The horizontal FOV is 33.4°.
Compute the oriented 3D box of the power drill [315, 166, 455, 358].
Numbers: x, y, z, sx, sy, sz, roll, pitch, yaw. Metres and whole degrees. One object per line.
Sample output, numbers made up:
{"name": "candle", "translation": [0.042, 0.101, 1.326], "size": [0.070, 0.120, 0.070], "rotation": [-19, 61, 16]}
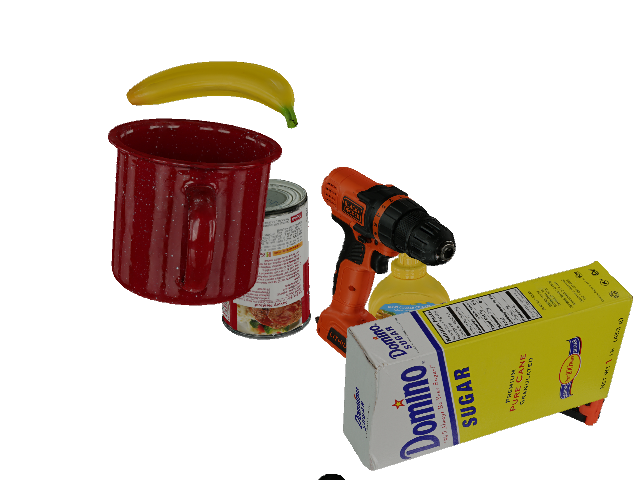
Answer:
{"name": "power drill", "translation": [0.060, 0.037, 1.073], "size": [0.057, 0.188, 0.185], "rotation": [-8, 28, -32]}

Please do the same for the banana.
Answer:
{"name": "banana", "translation": [-0.108, -0.163, 1.136], "size": [0.198, 0.037, 0.069], "rotation": [9, 46, 18]}

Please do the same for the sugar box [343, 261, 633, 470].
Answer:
{"name": "sugar box", "translation": [0.102, 0.078, 0.663], "size": [0.176, 0.093, 0.048], "rotation": [-16, 41, -19]}

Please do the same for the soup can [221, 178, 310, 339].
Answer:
{"name": "soup can", "translation": [-0.042, 0.013, 0.793], "size": [0.068, 0.102, 0.068], "rotation": [-1, 24, 0]}

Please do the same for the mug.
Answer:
{"name": "mug", "translation": [-0.068, -0.012, 0.573], "size": [0.093, 0.081, 0.117], "rotation": [2, 20, -15]}

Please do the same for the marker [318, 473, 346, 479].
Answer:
{"name": "marker", "translation": [-0.020, 0.132, 0.452], "size": [0.020, 0.020, 0.120], "rotation": [0, 17, 31]}

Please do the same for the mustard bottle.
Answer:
{"name": "mustard bottle", "translation": [0.104, 0.095, 1.244], "size": [0.096, 0.192, 0.058], "rotation": [-1, 22, 5]}

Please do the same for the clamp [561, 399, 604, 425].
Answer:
{"name": "clamp", "translation": [0.195, 0.096, 0.932], "size": [0.120, 0.039, 0.172], "rotation": [-18, 39, -28]}
